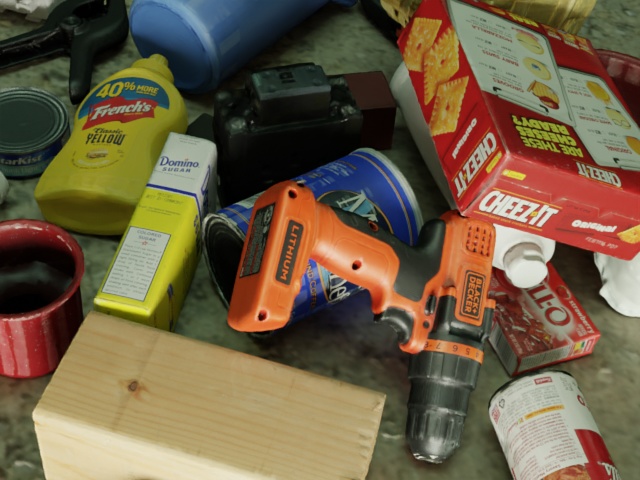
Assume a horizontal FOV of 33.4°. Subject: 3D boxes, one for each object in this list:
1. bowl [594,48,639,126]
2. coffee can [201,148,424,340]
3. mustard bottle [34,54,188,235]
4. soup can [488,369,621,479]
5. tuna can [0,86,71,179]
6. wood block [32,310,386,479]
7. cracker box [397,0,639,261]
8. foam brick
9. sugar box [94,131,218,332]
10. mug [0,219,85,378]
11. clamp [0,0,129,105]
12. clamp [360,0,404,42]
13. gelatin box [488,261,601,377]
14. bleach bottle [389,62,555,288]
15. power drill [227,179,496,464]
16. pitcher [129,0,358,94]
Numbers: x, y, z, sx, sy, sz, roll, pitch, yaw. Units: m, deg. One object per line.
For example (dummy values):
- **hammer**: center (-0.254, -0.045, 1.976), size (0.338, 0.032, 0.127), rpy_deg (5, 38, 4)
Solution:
- **bowl**: center (0.255, -0.104, 0.971), size (0.162, 0.055, 0.162), rpy_deg (3, 48, -3)
- **coffee can**: center (-0.005, 0.001, 0.817), size (0.140, 0.103, 0.103), rpy_deg (-25, 55, -25)
- **mustard bottle**: center (-0.164, -0.091, 0.907), size (0.096, 0.058, 0.191), rpy_deg (2, 48, 15)
- **soup can**: center (0.161, 0.148, 0.726), size (0.068, 0.068, 0.102), rpy_deg (-6, 49, -12)
- **tuna can**: center (-0.259, -0.093, 0.921), size (0.086, 0.034, 0.086), rpy_deg (3, 48, -4)
- **wood block**: center (-0.070, 0.130, 0.703), size (0.206, 0.090, 0.090), rpy_deg (15, 49, 7)
- **cracker box**: center (0.163, -0.093, 0.832), size (0.164, 0.072, 0.214), rpy_deg (13, 41, -25)
- **foam brick**: center (0.024, -0.114, 0.958), size (0.078, 0.053, 0.051), rpy_deg (-6, 49, -12)
- **sugar box**: center (-0.118, 0.011, 0.803), size (0.048, 0.093, 0.176), rpy_deg (14, 49, 5)
- **mug**: center (-0.225, 0.041, 0.771), size (0.117, 0.081, 0.093), rpy_deg (20, 49, 11)
- **clamp**: center (-0.227, -0.185, 1.005), size (0.120, 0.039, 0.171), rpy_deg (30, 52, 18)
- **clamp**: center (0.099, -0.279, 1.123), size (0.164, 0.036, 0.210), rpy_deg (-3, 47, -3)
- **gelatin box**: center (0.163, 0.056, 0.834), size (0.073, 0.030, 0.089), rpy_deg (-13, 51, -18)
- **bleach bottle**: center (0.130, -0.059, 0.879), size (0.102, 0.068, 0.251), rpy_deg (19, 35, -24)
- **power drill**: center (0.034, 0.049, 0.740), size (0.187, 0.057, 0.184), rpy_deg (18, 72, -24)
- **pitcher**: center (-0.074, -0.255, 1.020), size (0.149, 0.145, 0.242), rpy_deg (29, 54, 20)
